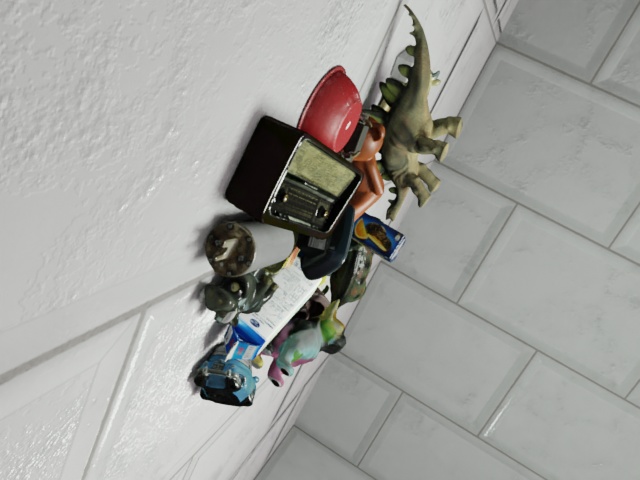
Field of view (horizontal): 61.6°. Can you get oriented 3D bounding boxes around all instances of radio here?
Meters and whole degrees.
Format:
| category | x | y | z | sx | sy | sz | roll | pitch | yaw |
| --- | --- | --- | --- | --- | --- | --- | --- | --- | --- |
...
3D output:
| category | x | y | z | sx | sy | sz | roll | pitch | yaw |
| --- | --- | --- | --- | --- | --- | --- | --- | --- | --- |
| radio | -0.029 | -0.080 | 0.782 | 0.131 | 0.073 | 0.229 | -61 | 154 | 6 |

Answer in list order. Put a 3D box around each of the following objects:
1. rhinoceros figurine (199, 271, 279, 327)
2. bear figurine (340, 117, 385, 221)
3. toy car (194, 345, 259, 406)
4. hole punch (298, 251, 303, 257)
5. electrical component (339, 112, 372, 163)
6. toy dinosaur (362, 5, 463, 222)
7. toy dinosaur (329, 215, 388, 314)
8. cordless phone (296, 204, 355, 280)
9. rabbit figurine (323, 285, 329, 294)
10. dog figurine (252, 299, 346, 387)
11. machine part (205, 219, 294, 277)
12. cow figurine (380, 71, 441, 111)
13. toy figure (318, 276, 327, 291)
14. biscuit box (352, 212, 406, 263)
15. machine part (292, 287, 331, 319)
| category | x | y | z | sx | sy | sz | roll | pitch | yaw |
| --- | --- | --- | --- | --- | --- | --- | --- | --- | --- |
| rhinoceros figurine | -0.134 | 0.086 | 0.876 | 0.112 | 0.073 | 0.190 | -49 | 170 | 0 |
| bear figurine | 0.068 | -0.148 | 1.046 | 0.132 | 0.120 | 0.195 | -32 | 144 | -13 |
| toy car | -0.179 | 0.256 | 1.043 | 0.161 | 0.109 | 0.103 | 81 | 16 | -54 |
| hole punch | -0.002 | -0.003 | 1.108 | 0.092 | 0.116 | 0.142 | -43 | 161 | -30 |
| electrical component | 0.053 | -0.190 | 0.958 | 0.102 | 0.078 | 0.045 | -64 | 163 | 18 |
| toy dinosaur | 0.178 | -0.224 | 1.098 | 0.105 | 0.199 | 0.470 | -50 | 159 | -44 |
| toy dinosaur | 0.077 | 0.071 | 1.346 | 0.192 | 0.131 | 0.404 | -38 | 143 | -63 |
| cordless phone | 0.009 | 0.030 | 0.981 | 0.184 | 0.089 | 0.147 | 93 | 8 | -51 |
| rabbit figurine | -0.035 | 0.177 | 1.401 | 0.159 | 0.121 | 0.170 | -63 | 154 | -5 |
| dog figurine | -0.050 | 0.191 | 1.129 | 0.219 | 0.192 | 0.108 | -40 | 164 | -40 |
| machine part | -0.099 | 0.007 | 0.800 | 0.079 | 0.079 | 0.243 | -62 | 169 | 11 |
| cow figurine | 0.210 | -0.343 | 1.249 | 0.195 | 0.085 | 0.127 | -41 | 164 | -56 |
| toy figure | -0.013 | 0.054 | 1.263 | 0.082 | 0.089 | 0.180 | -3 | 122 | -26 |
| biscuit box | 0.084 | -0.030 | 1.165 | 0.063 | 0.203 | 0.059 | -58 | 164 | -4 |
| machine part | -0.059 | 0.168 | 1.224 | 0.179 | 0.056 | 0.179 | -21 | 140 | -19 |
